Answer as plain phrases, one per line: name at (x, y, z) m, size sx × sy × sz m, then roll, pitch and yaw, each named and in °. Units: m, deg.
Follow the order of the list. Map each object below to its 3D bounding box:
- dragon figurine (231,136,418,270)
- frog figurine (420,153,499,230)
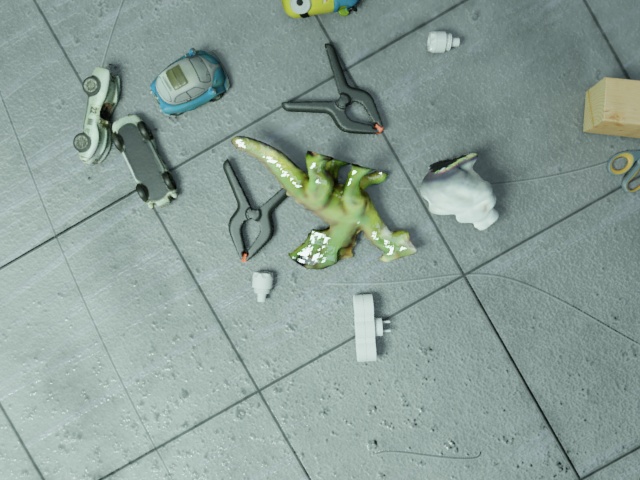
dragon figurine at (0.003, -0.052, 1.039) m, size 0.410 × 0.123 × 0.241 m, roll 13°, pitch 100°, yaw -2°
frog figurine at (0.281, -0.081, 1.030) m, size 0.136 × 0.125 × 0.158 m, roll -19°, pitch 102°, yaw 34°
